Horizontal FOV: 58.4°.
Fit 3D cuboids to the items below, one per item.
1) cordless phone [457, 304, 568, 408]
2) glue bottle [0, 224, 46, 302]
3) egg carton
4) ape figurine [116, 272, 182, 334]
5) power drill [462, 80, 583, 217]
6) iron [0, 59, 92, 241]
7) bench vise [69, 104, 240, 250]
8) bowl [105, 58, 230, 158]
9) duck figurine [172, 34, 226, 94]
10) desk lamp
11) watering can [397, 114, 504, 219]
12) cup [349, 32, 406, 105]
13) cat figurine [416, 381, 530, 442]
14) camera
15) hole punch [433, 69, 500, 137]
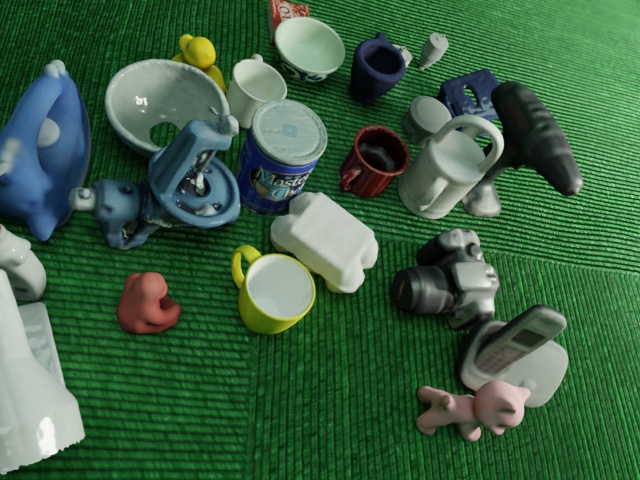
[{"bbox_3d":[0.285,0.152,0.768,0.148,0.185,0.094,18,58,-11],"label":"cordless phone"},{"bbox_3d":[-0.336,0.016,0.603,0.078,0.173,0.037,11,60,-15],"label":"glue bottle"},{"bbox_3d":[0.007,0.003,0.808,0.150,0.069,0.107,36,56,0],"label":"egg carton"},{"bbox_3d":[-0.203,0.068,0.677,0.076,0.092,0.077,-27,75,-31],"label":"ape figurine"},{"bbox_3d":[0.306,-0.125,0.912,0.076,0.208,0.229,-1,64,-22],"label":"power drill"},{"bbox_3d":[-0.345,-0.136,0.702,0.119,0.141,0.258,13,59,-14],"label":"iron"},{"bbox_3d":[-0.177,-0.062,0.680,0.208,0.219,0.121,-28,76,-31],"label":"bench vise"},{"bbox_3d":[-0.216,-0.170,0.810,0.168,0.074,0.167,9,60,-17],"label":"bowl"},{"bbox_3d":[-0.181,-0.264,0.869,0.078,0.086,0.104,-36,80,-32],"label":"duck figurine"},{"bbox_3d":[-0.300,0.128,0.533,0.118,0.213,0.203,-14,69,-27],"label":"desk lamp"},{"bbox_3d":[0.205,-0.127,0.882,0.101,0.194,0.173,17,58,-12],"label":"watering can"},{"bbox_3d":[0.088,-0.290,0.983,0.092,0.095,0.118,12,59,-15],"label":"cup"},{"bbox_3d":[0.204,0.216,0.742,0.128,0.117,0.067,11,59,-15],"label":"cat figurine"},{"bbox_3d":[0.177,0.053,0.829,0.137,0.100,0.143,0,63,-21],"label":"camera"},{"bbox_3d":[0.269,-0.245,1.033,0.101,0.091,0.108,-8,66,-25],"label":"hole punch"}]
